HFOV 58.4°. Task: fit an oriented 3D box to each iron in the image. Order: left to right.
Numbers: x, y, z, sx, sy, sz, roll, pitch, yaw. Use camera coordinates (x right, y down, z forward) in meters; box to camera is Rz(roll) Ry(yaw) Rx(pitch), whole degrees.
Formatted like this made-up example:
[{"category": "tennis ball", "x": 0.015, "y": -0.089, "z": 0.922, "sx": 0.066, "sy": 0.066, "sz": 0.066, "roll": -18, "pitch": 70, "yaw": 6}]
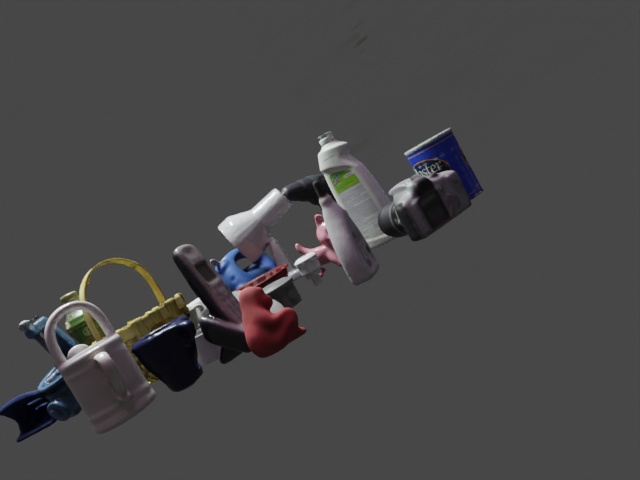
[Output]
[{"category": "iron", "x": -0.175, "y": 0.075, "z": 1.421, "sx": 0.118, "sy": 0.141, "sz": 0.259, "roll": -27, "pitch": 5, "yaw": 27}]

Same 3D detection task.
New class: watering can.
[{"category": "watering can", "x": -0.347, "y": 0.187, "z": 0.873, "sx": 0.172, "sy": 0.194, "sz": 0.101, "roll": -26, "pitch": 5, "yaw": 34}]

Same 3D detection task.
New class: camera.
[{"category": "camera", "x": 0.171, "y": -0.063, "z": 1.033, "sx": 0.143, "sy": 0.101, "sz": 0.136, "roll": -32, "pitch": 5, "yaw": -31}]

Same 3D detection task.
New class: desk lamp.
[{"category": "desk lamp", "x": -0.106, "y": 0.001, "z": 1.354, "sx": 0.203, "sy": 0.213, "sz": 0.118, "roll": -29, "pitch": 5, "yaw": -2}]

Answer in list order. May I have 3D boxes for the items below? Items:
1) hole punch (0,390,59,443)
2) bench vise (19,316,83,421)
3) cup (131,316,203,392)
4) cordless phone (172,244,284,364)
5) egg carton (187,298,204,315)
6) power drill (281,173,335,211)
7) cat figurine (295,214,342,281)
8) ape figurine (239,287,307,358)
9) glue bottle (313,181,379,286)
[{"category": "hole punch", "x": -0.608, "y": 0.362, "z": 1.226, "sx": 0.108, "sy": 0.091, "sz": 0.101, "roll": -29, "pitch": 4, "yaw": 7}, {"category": "bench vise", "x": -0.537, "y": 0.249, "z": 1.222, "sx": 0.121, "sy": 0.220, "sz": 0.207, "roll": -28, "pitch": 4, "yaw": 9}, {"category": "cup", "x": -0.204, "y": 0.167, "z": 0.833, "sx": 0.117, "sy": 0.095, "sz": 0.092, "roll": -26, "pitch": 5, "yaw": 35}, {"category": "cordless phone", "x": -0.142, "y": 0.077, "z": 0.872, "sx": 0.094, "sy": 0.185, "sz": 0.148, "roll": -28, "pitch": 5, "yaw": 15}, {"category": "egg carton", "x": -0.296, "y": 0.182, "z": 1.438, "sx": 0.107, "sy": 0.069, "sz": 0.151, "roll": -26, "pitch": 5, "yaw": 37}, {"category": "power drill", "x": 0.022, "y": -0.080, "z": 1.487, "sx": 0.075, "sy": 0.208, "sz": 0.230, "roll": -24, "pitch": 6, "yaw": 46}, {"category": "cat figurine", "x": 0.011, "y": 0.004, "z": 1.184, "sx": 0.127, "sy": 0.118, "sz": 0.067, "roll": -29, "pitch": 5, "yaw": 7}, {"category": "ape figurine", "x": -0.074, "y": 0.102, "z": 0.756, "sx": 0.076, "sy": 0.092, "sz": 0.077, "roll": -32, "pitch": 5, "yaw": -29}, {"category": "glue bottle", "x": 0.034, "y": -0.017, "z": 0.898, "sx": 0.037, "sy": 0.173, "sz": 0.078, "roll": -27, "pitch": 5, "yaw": 22}]
